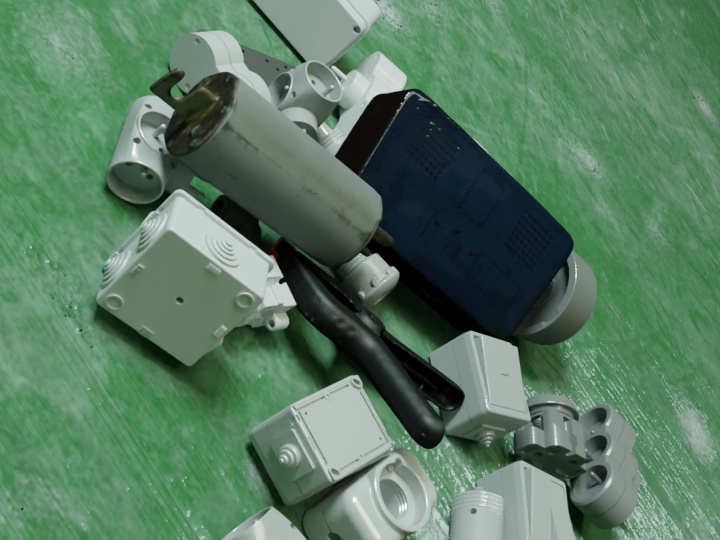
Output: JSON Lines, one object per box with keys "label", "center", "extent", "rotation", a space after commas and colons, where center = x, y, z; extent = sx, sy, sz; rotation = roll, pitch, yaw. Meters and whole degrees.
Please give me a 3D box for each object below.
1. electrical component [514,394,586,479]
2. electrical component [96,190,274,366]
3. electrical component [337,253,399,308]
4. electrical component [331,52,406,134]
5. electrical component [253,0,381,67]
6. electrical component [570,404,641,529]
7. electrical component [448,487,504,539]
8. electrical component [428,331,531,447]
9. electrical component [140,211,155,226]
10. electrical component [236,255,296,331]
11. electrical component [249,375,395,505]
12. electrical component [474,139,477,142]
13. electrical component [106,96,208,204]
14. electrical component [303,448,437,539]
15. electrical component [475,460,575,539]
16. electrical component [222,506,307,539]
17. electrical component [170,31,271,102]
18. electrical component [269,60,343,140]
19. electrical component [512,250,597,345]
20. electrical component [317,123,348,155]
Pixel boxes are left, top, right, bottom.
{"label": "electrical component", "center": [0.177, 0.153, 1.004], "extent": [0.078, 0.058, 0.057], "rotation": [30, 45, -31]}
{"label": "electrical component", "center": [-0.121, 0.008, 0.741], "extent": [0.100, 0.100, 0.048], "rotation": [39, 26, -22]}
{"label": "electrical component", "center": [0.000, 0.000, 0.934], "extent": [0.062, 0.048, 0.048], "rotation": [48, 35, 7]}
{"label": "electrical component", "center": [-0.002, -0.171, 1.060], "extent": [0.074, 0.052, 0.138], "rotation": [38, 39, -22]}
{"label": "electrical component", "center": [-0.045, -0.264, 1.063], "extent": [0.113, 0.078, 0.057], "rotation": [48, 33, -10]}
{"label": "electrical component", "center": [0.247, 0.199, 1.044], "extent": [0.074, 0.052, 0.138], "rotation": [45, 30, -15]}
{"label": "electrical component", "center": [0.094, 0.212, 0.872], "extent": [0.043, 0.043, 0.081], "rotation": [37, 39, -23]}
{"label": "electrical component", "center": [0.110, 0.109, 0.958], "extent": [0.062, 0.061, 0.096], "rotation": [19, 49, -40]}
{"label": "electrical component", "center": [-0.135, -0.015, 0.789], "extent": [0.061, 0.035, 0.035], "rotation": [35, 39, -7]}
{"label": "electrical component", "center": [-0.086, 0.018, 0.819], "extent": [0.055, 0.048, 0.066], "rotation": [-6, 67, -59]}
{"label": "electrical component", "center": [-0.034, 0.126, 0.778], "extent": [0.096, 0.061, 0.061], "rotation": [-19, 77, -54]}
{"label": "electrical component", "center": [0.095, -0.082, 1.093], "extent": [0.108, 0.060, 0.108], "rotation": [30, 43, -32]}
{"label": "electrical component", "center": [-0.149, -0.083, 0.826], "extent": [0.079, 0.044, 0.077], "rotation": [34, 40, -27]}
{"label": "electrical component", "center": [0.012, 0.175, 0.793], "extent": [0.053, 0.059, 0.095], "rotation": [57, 35, 3]}
{"label": "electrical component", "center": [0.142, 0.208, 0.916], "extent": [0.062, 0.061, 0.096], "rotation": [30, 42, -31]}
{"label": "electrical component", "center": [-0.063, 0.206, 0.695], "extent": [0.077, 0.043, 0.079], "rotation": [56, 34, 1]}
{"label": "electrical component", "center": [-0.116, -0.137, 0.897], "extent": [0.074, 0.052, 0.138], "rotation": [-23, 77, -53]}
{"label": "electrical component", "center": [-0.056, -0.132, 0.945], "extent": [0.044, 0.077, 0.079], "rotation": [28, 44, -34]}
{"label": "electrical component", "center": [0.186, 0.023, 1.079], "extent": [0.060, 0.108, 0.108], "rotation": [27, 44, -42]}
{"label": "electrical component", "center": [-0.025, -0.113, 0.995], "extent": [0.062, 0.043, 0.043], "rotation": [52, 36, -3]}
